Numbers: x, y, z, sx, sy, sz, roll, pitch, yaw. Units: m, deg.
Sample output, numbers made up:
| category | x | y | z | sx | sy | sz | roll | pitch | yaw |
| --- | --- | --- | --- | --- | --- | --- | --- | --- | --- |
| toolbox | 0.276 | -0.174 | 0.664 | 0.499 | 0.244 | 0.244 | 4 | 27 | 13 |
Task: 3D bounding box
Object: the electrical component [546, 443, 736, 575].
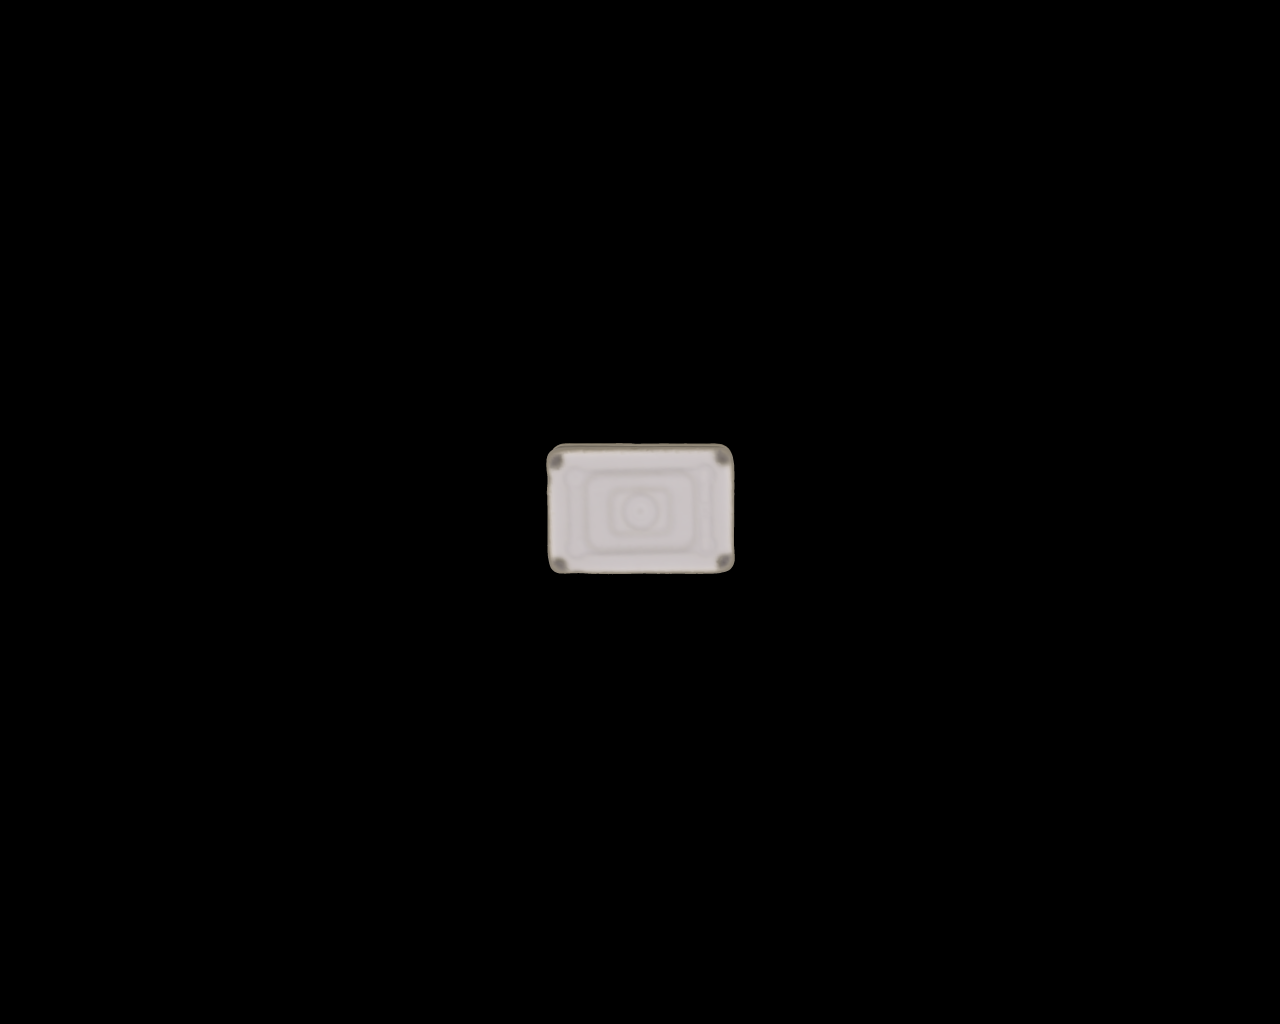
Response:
| category | x | y | z | sx | sy | sz | roll | pitch | yaw |
| --- | --- | --- | --- | --- | --- | --- | --- | --- | --- |
| electrical component | 0.001 | -0.003 | 0.650 | 0.113 | 0.078 | 0.057 | 0 | 4 | 0 |
